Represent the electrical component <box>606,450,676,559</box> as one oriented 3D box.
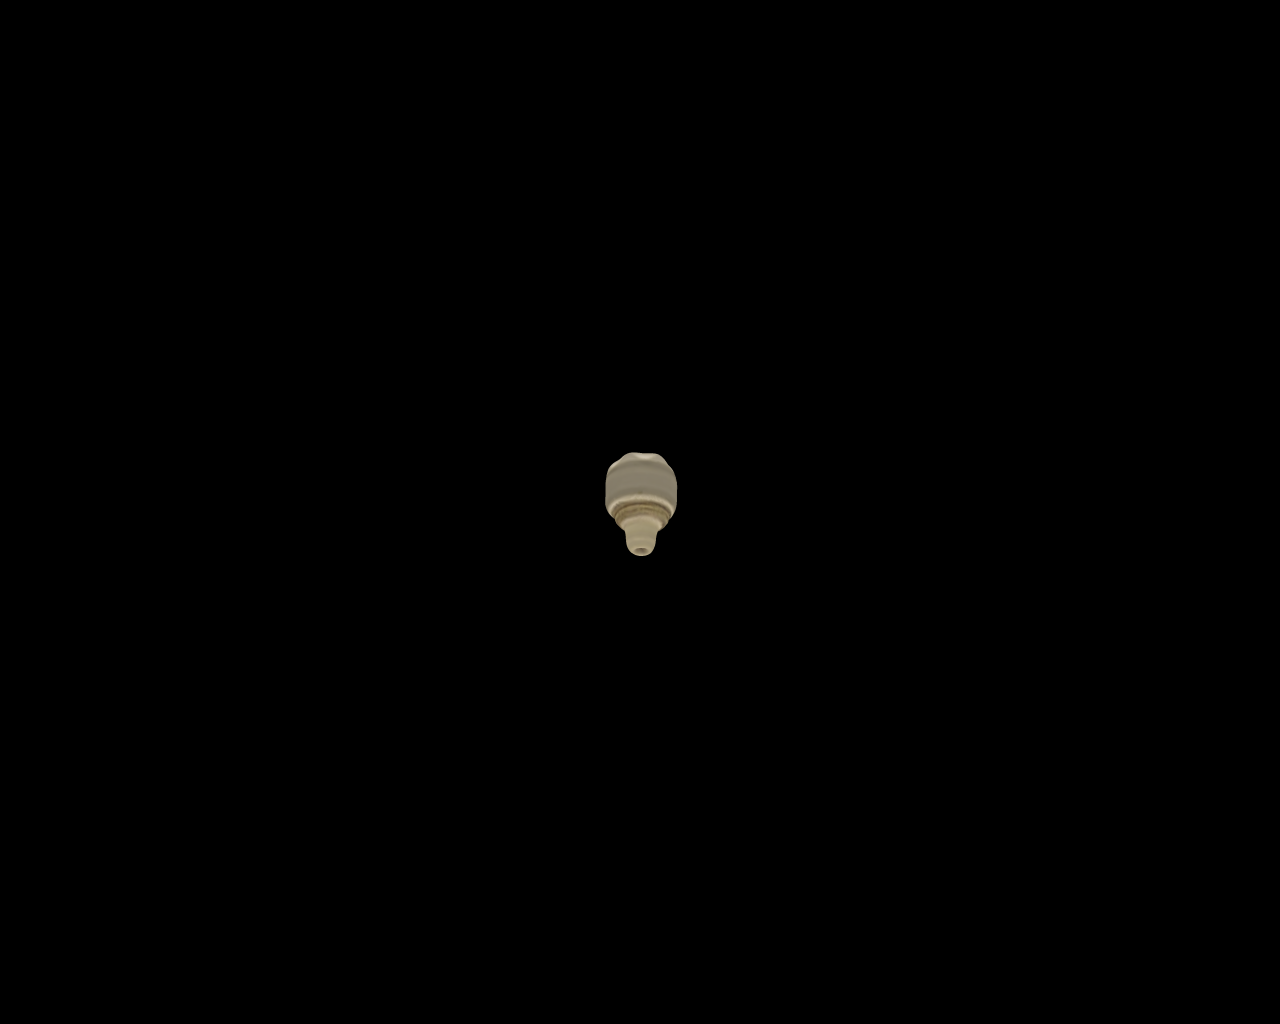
[{"bbox_3d":[0.001,-0.003,0.650,0.043,0.062,0.043,0,-30,0],"label":"electrical component"}]
